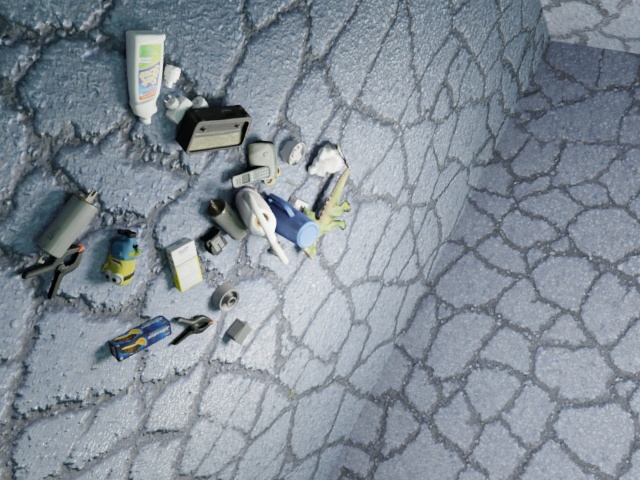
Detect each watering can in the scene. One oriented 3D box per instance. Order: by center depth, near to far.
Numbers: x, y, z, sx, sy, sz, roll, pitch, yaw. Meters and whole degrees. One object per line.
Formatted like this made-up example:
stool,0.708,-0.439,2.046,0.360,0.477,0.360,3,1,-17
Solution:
watering can,-0.215,-0.063,1.876,0.104,0.228,0.340,-31,140,-7

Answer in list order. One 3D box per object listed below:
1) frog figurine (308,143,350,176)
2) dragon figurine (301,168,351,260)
frog figurine,0.023,-0.324,2.135,0.159,0.125,0.135,-25,152,9
dragon figurine,0.007,-0.110,2.190,0.244,0.123,0.404,-14,122,-50
